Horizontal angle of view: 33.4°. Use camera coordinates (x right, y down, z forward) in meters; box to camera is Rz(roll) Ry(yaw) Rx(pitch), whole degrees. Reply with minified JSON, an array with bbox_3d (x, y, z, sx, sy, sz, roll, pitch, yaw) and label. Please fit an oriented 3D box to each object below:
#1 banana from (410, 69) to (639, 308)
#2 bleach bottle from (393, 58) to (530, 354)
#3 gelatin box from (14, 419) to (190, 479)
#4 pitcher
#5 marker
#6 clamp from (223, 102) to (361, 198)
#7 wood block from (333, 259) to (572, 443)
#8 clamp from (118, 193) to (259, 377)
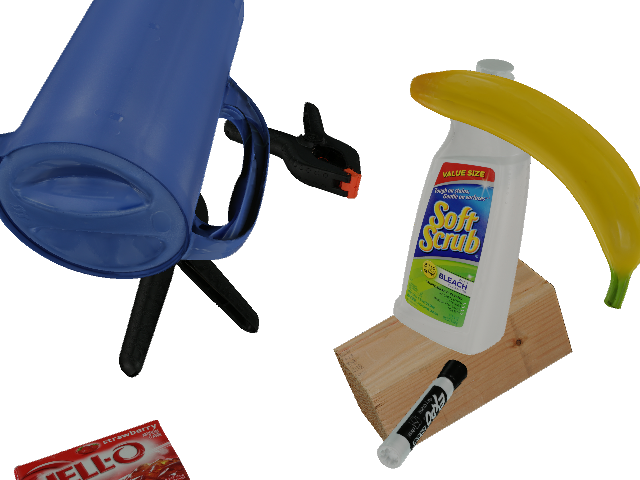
[{"bbox_3d":[0.141,-0.051,0.670,0.070,0.198,0.037,-43,-15,8],"label":"banana"},{"bbox_3d":[0.123,-0.031,0.897,0.103,0.251,0.067,28,38,35],"label":"bleach bottle"},{"bbox_3d":[-0.121,0.143,0.603,0.089,0.030,0.073,-16,28,-20],"label":"gelatin box"},{"bbox_3d":[-0.120,-0.098,0.760,0.145,0.242,0.149,-8,-43,24],"label":"pitcher"},{"bbox_3d":[0.076,0.121,0.765,0.020,0.020,0.120,0,25,33],"label":"marker"},{"bbox_3d":[-0.023,-0.097,1.134,0.120,0.039,0.172,-15,38,-23],"label":"clamp"},{"bbox_3d":[0.131,0.110,1.055,0.206,0.091,0.090,-28,32,-9],"label":"wood block"},{"bbox_3d":[-0.132,0.014,1.019,0.036,0.210,0.164,-7,0,44],"label":"clamp"}]
